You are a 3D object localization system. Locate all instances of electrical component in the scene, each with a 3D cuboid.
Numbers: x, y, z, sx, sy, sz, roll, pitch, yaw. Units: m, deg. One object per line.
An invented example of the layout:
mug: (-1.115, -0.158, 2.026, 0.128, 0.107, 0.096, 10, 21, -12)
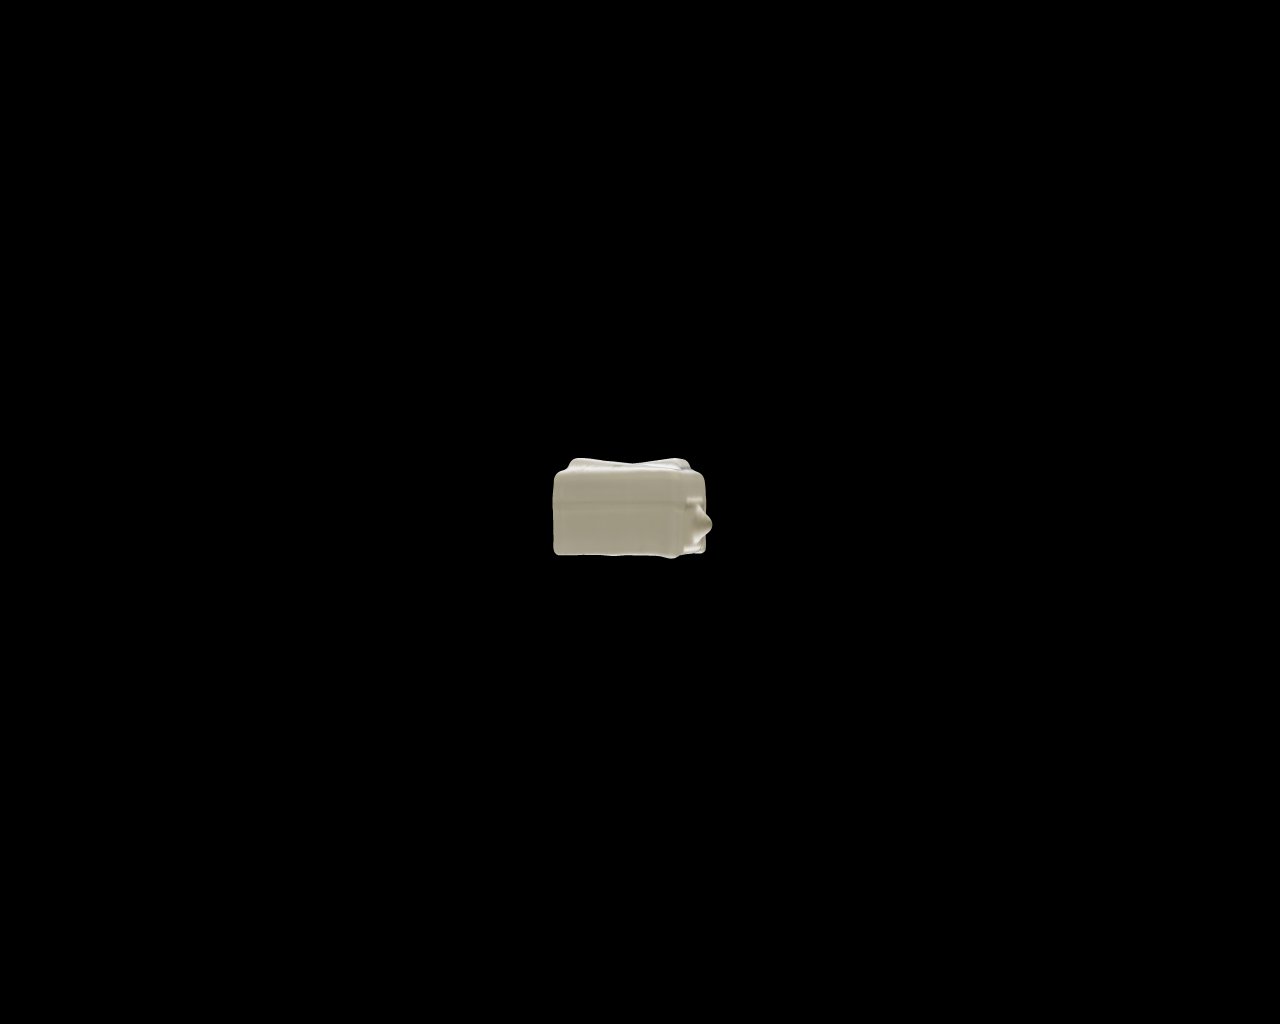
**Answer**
electrical component: (0.001, -0.003, 0.650, 0.096, 0.061, 0.062, 0, 0, 21)
